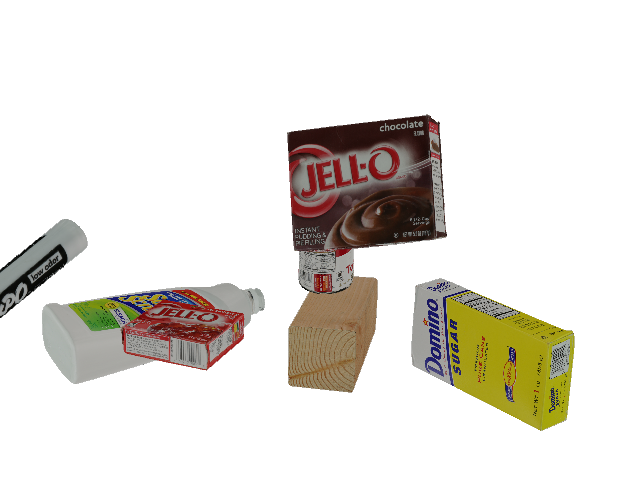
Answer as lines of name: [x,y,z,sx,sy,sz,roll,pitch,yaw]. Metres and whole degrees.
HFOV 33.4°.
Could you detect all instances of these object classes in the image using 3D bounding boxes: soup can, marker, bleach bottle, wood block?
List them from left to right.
marker: [-0.156,0.030,0.500,0.020,0.020,0.121,0,33,39]
bleach bottle: [-0.183,0.091,1.227,0.250,0.068,0.103,-13,33,-31]
soup can: [0.005,0.004,1.249,0.068,0.102,0.068,-1,30,1]
wood block: [0.021,0.124,1.490,0.091,0.090,0.206,5,19,10]

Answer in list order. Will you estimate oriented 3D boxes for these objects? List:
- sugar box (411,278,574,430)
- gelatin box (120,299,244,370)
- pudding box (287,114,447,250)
sugar box: [0.164,0.108,1.046,0.048,0.093,0.176,-14,24,-39]
gelatin box: [-0.125,0.084,0.971,0.089,0.030,0.073,9,21,21]
pudding box: [0.034,-0.040,0.785,0.114,0.090,0.039,-5,-3,19]
